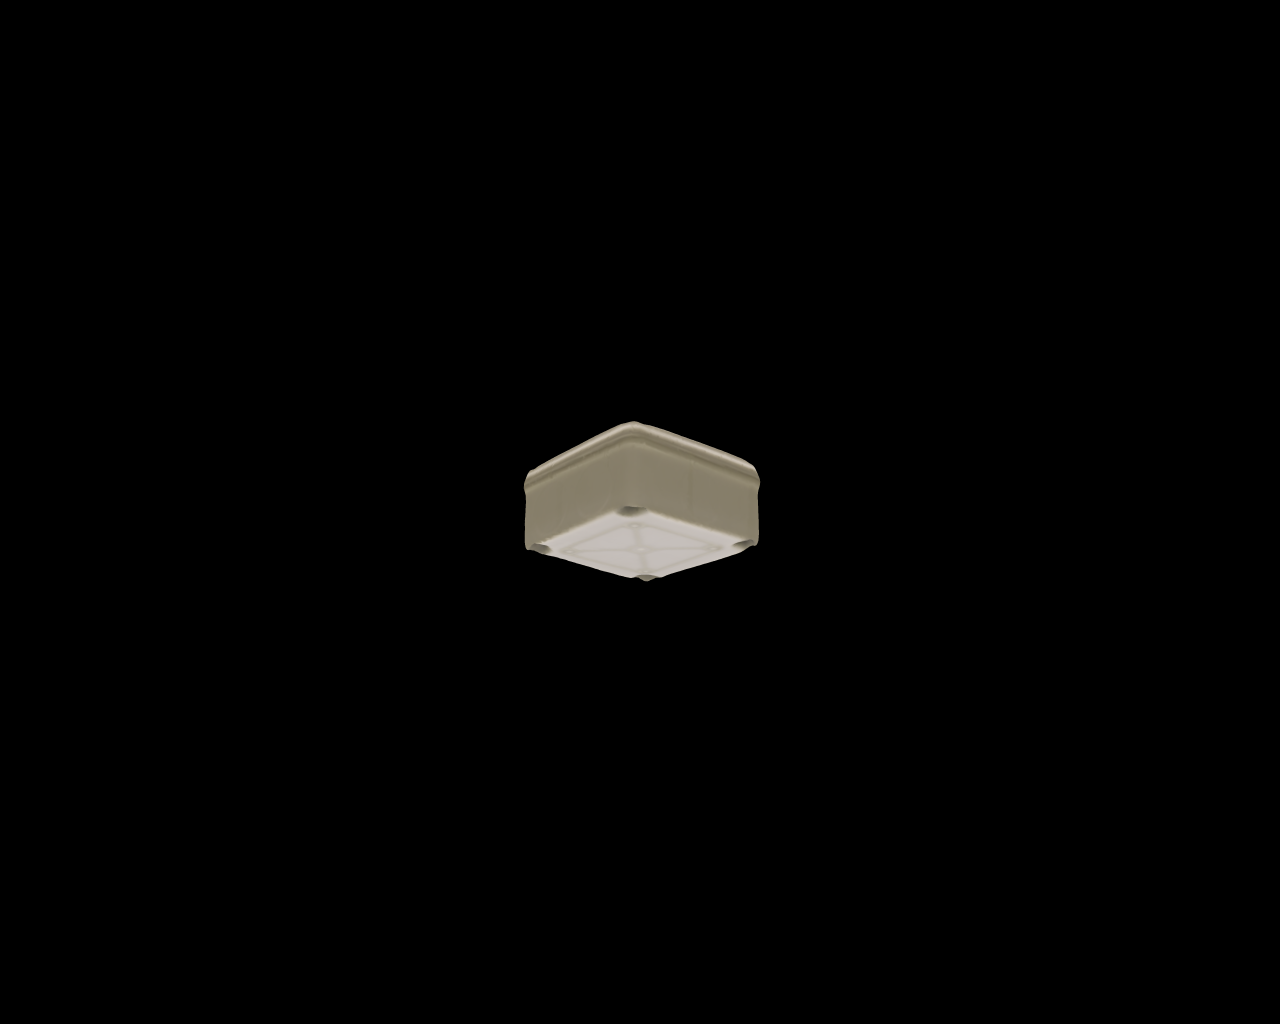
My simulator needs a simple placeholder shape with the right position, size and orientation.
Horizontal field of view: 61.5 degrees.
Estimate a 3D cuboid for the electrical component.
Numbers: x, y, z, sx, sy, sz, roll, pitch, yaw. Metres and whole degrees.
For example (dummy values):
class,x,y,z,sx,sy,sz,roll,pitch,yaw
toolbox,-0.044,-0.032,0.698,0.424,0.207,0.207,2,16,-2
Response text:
class,x,y,z,sx,sy,sz,roll,pitch,yaw
electrical component,0.001,-0.003,0.650,0.109,0.056,0.108,17,-27,-38
